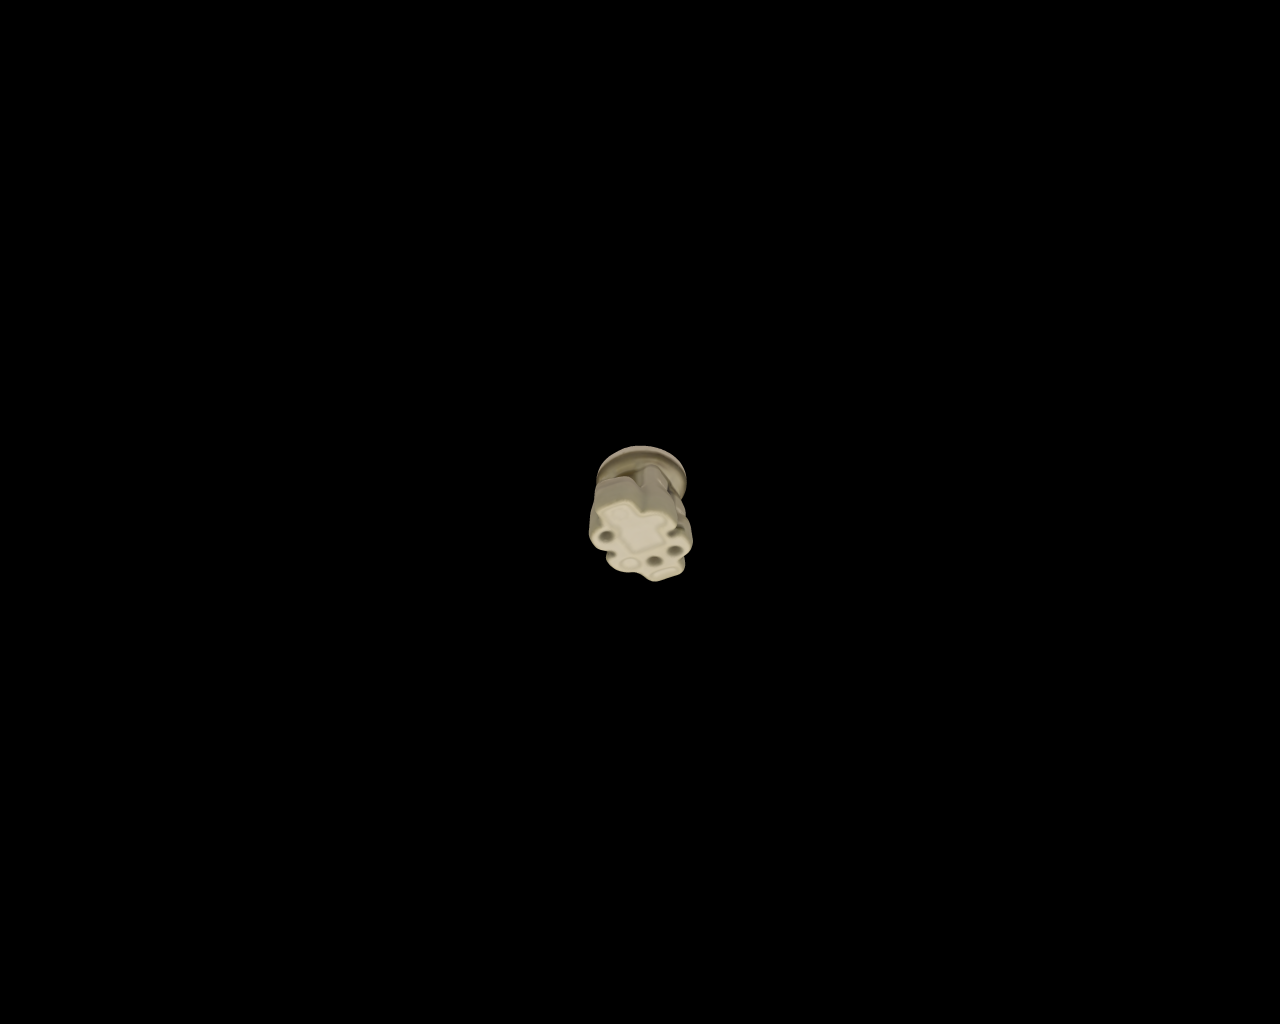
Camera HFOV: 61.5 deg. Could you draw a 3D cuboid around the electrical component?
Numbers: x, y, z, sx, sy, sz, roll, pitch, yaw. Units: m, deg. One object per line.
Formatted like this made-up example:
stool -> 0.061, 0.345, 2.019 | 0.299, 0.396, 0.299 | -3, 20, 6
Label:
electrical component -> 0.001, -0.003, 0.650 | 0.058, 0.057, 0.078 | -19, -46, 19
